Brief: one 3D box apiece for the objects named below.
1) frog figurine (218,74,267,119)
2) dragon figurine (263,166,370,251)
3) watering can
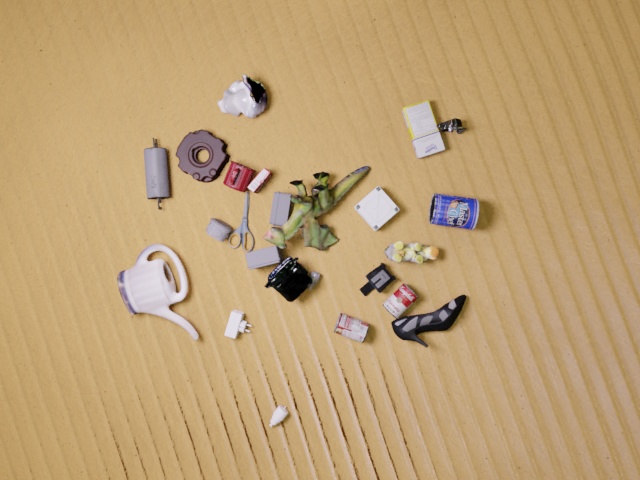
[{"bbox_3d":[-0.258,-0.465,1.727,0.157,0.137,0.125,-30,7,38],"label":"frog figurine"},{"bbox_3d":[0.005,-0.085,1.683,0.413,0.238,0.124,-18,27,-22],"label":"dragon figurine"},{"bbox_3d":[-0.538,0.190,1.706,0.224,0.348,0.104,-18,-3,4],"label":"watering can"}]
